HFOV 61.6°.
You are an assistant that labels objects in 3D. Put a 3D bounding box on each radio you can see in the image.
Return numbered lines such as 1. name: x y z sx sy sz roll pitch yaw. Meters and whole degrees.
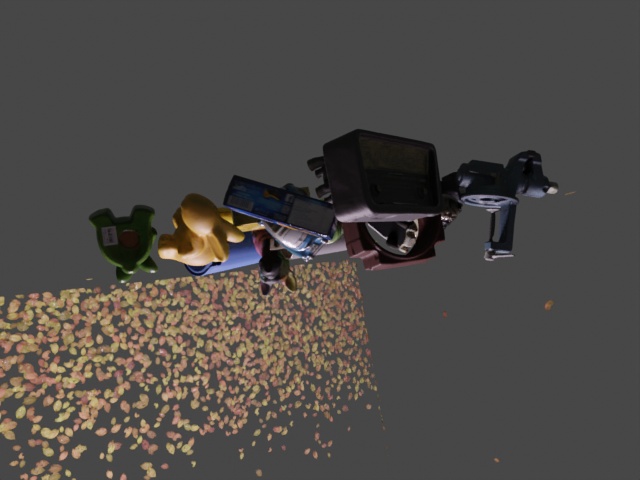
1. radio: 0.112 -0.098 0.884 0.073 0.131 0.229 -13 173 44

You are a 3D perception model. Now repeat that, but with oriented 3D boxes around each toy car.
1. toy car: 0.154 -0.047 1.259 0.056 0.073 0.202 -3 -147 -40
2. toy car: -0.063 -0.036 1.042 0.109 0.162 0.103 -47 155 20

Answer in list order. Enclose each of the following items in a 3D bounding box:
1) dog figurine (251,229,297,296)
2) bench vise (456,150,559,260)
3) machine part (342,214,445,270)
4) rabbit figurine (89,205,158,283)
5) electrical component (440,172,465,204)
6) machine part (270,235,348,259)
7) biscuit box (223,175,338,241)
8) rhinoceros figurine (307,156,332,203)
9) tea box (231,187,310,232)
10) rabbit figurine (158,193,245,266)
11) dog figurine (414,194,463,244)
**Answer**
1. dog figurine: -0.105 0.025 1.313 0.109 0.219 0.191 -7 174 8
2. bench vise: 0.399 -0.072 1.158 0.224 0.240 0.129 9 173 -15
3. machine part: 0.151 -0.044 1.120 0.201 0.201 0.087 -7 171 -19
4. rabbit figurine: -0.386 0.001 1.105 0.121 0.159 0.170 -18 -168 -15
5. electrical component: 0.321 -0.120 1.271 0.119 0.075 0.048 -10 172 -27
6. machine part: -0.003 -0.004 1.223 0.243 0.079 0.079 -10 175 -29
7. biscuit box: -0.067 -0.057 0.958 0.203 0.059 0.063 17 176 10
8. rhinoceros figurine: 0.048 -0.114 0.975 0.112 0.073 0.190 -21 169 15
9. tea box: -0.108 -0.065 1.166 0.170 0.068 0.098 -7 173 -12
10. rabbit figurine: -0.242 -0.018 1.080 0.122 0.162 0.173 -54 171 -39
11. dog figurine: 0.228 -0.085 1.256 0.172 0.121 0.190 25 163 1
